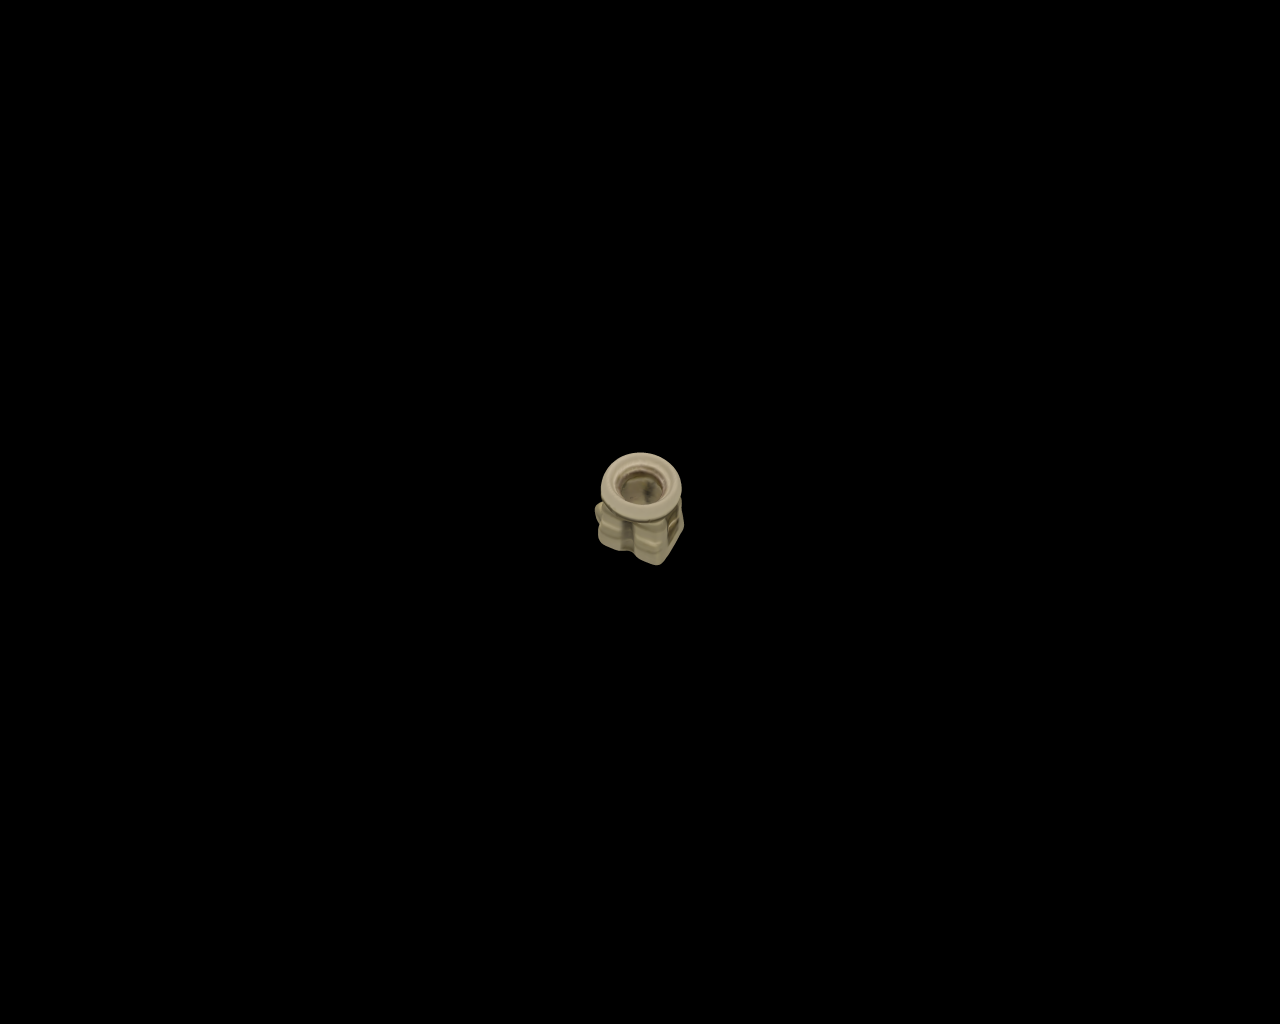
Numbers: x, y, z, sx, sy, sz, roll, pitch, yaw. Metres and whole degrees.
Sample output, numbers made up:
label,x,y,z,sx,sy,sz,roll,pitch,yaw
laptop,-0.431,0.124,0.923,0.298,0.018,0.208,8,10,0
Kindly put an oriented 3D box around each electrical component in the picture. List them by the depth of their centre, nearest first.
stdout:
label,x,y,z,sx,sy,sz,roll,pitch,yaw
electrical component,0.001,-0.003,0.650,0.066,0.048,0.055,21,-34,15
